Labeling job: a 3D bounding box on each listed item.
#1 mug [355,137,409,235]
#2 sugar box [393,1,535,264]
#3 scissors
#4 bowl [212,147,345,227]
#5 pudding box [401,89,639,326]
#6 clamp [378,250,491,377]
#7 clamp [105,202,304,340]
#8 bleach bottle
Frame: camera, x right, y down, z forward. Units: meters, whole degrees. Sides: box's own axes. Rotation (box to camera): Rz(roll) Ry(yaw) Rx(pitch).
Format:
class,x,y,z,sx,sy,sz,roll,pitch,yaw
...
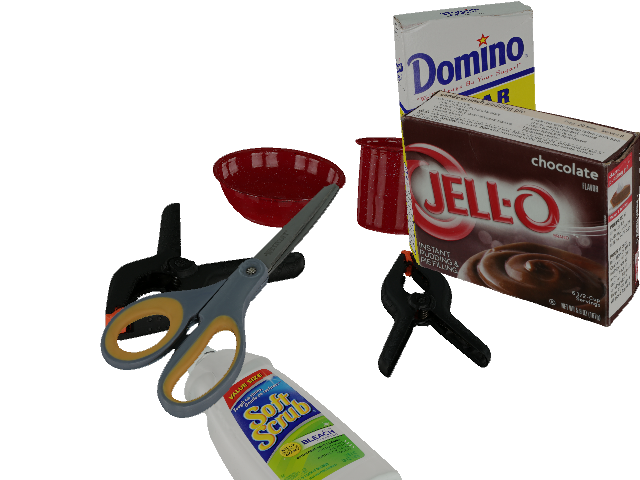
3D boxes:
class,x,y,z,sx,sy,sz,roll,pitch,yaw
mug,0.088,-0.050,1.006,0.117,0.081,0.093,7,12,18
sugar box,0.105,-0.075,0.759,0.093,0.176,0.048,-7,22,-2
scissors,-0.064,0.023,0.664,0.096,0.016,0.201,12,48,14
bowl,-0.052,-0.059,1.301,0.162,0.055,0.162,5,26,-3
pudding box,0.096,-0.018,0.517,0.114,0.090,0.039,17,43,36
clamp,0.121,0.081,1.175,0.120,0.171,0.039,5,-43,-5
clamp,-0.138,0.030,1.008,0.165,0.036,0.209,25,36,28
bleach bottle,-0.045,0.156,0.853,0.102,0.068,0.251,-22,34,-27
